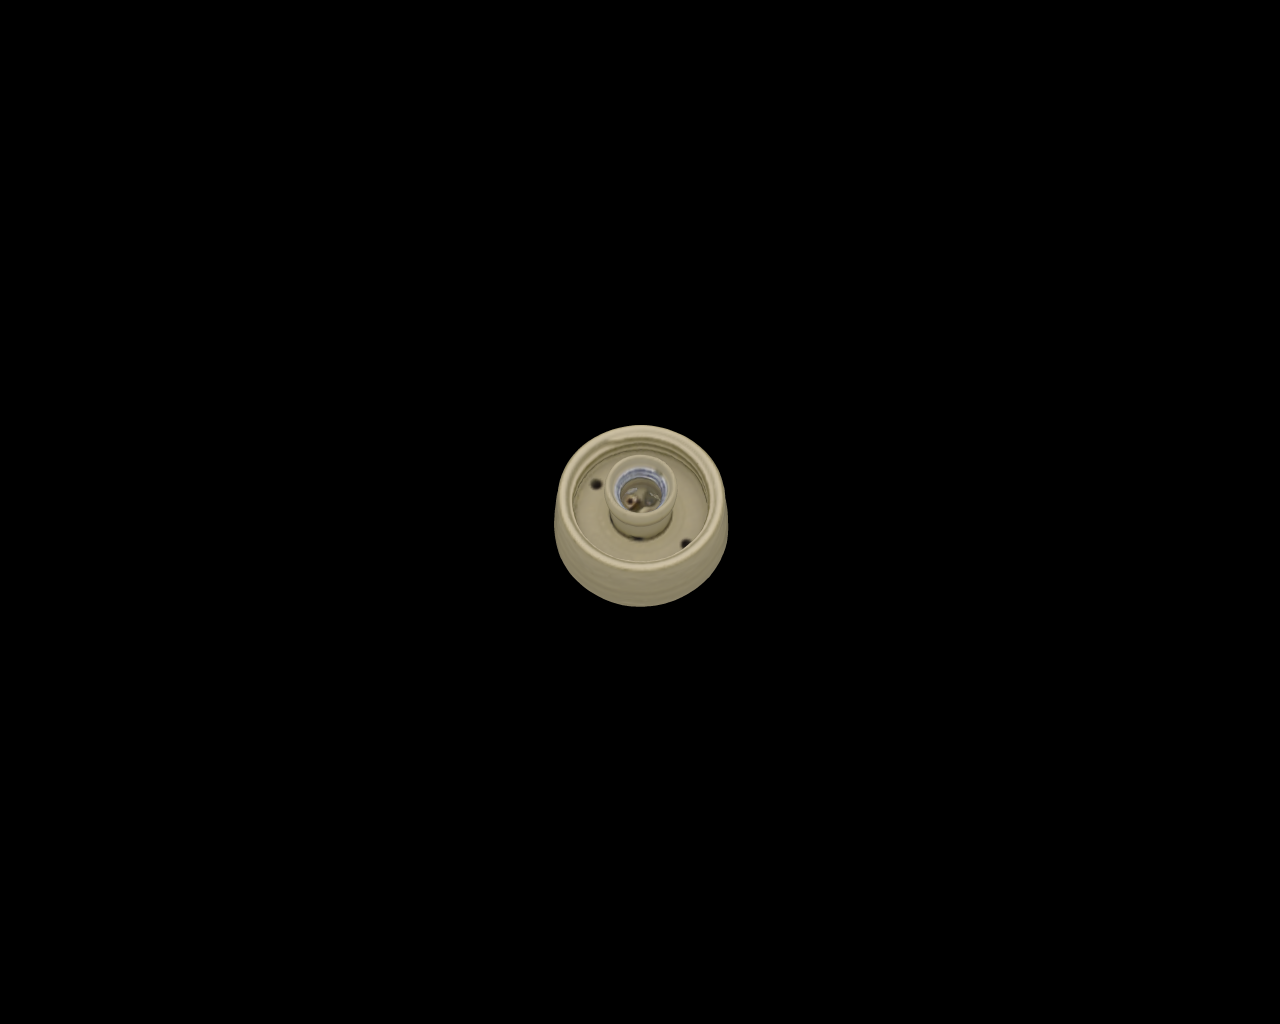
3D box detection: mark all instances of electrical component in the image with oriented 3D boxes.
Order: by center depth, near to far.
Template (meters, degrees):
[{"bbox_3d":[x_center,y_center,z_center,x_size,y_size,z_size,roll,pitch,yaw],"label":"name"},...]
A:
[{"bbox_3d":[0.001,-0.003,0.650,0.108,0.108,0.060,0,-27,0],"label":"electrical component"}]
